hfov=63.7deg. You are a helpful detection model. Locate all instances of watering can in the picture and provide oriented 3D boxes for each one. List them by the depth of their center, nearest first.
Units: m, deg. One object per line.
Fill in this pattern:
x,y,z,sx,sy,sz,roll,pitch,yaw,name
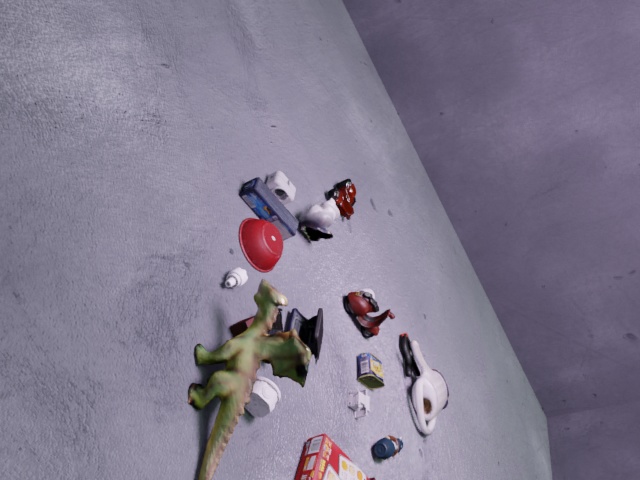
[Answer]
0.400,0.534,1.914,0.224,0.103,0.349,3,81,-60,watering can

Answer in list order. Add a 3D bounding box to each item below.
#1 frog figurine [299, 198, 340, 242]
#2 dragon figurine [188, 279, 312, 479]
0.005,-0.084,1.667,0.122,0.135,0.163,28,60,-12,frog figurine
-0.132,0.272,1.050,0.120,0.241,0.420,45,32,-46,dragon figurine
